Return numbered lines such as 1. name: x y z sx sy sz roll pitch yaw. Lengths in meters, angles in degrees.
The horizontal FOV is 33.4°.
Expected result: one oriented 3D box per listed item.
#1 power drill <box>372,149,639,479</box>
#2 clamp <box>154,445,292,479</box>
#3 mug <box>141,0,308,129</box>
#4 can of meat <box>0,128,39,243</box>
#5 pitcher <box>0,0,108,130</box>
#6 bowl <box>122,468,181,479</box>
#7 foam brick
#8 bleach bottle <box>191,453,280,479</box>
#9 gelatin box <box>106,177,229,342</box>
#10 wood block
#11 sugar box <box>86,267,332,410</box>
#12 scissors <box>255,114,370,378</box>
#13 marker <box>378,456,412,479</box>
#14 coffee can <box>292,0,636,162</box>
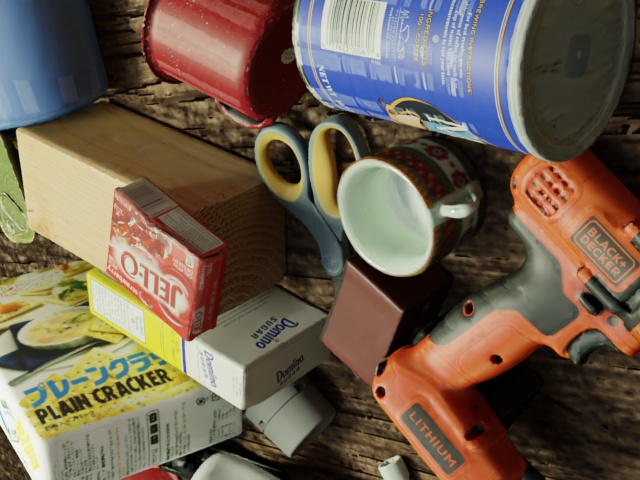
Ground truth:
1. power drill: 0.131 0.066 0.571 0.184 0.057 0.188 51 118 17
2. clamp: -0.099 0.190 0.924 0.120 0.039 0.172 39 156 -12
3. mug: -0.050 -0.118 0.677 0.082 0.093 0.117 30 143 27
4. can of meat: -0.234 -0.059 0.905 0.058 0.083 0.102 -2 110 47
5. pitcher: -0.254 -0.211 0.807 0.149 0.144 0.243 30 137 61
6. bowl: -0.187 0.279 1.068 0.162 0.055 0.162 25 129 36
7. foam brick: 0.042 0.045 0.693 0.051 0.052 0.078 41 137 25
8. bleach bottle: -0.086 0.240 0.894 0.102 0.068 0.251 30 155 -6
9. gelatin box: -0.102 0.013 0.705 0.089 0.030 0.073 38 133 27
10. wood block: -0.129 -0.027 0.806 0.206 0.090 0.091 25 127 37
11. sugar box: -0.085 0.057 0.804 0.176 0.093 0.048 29 130 34
12. scissors: -0.005 0.001 0.740 0.096 0.016 0.202 23 128 26
13. marker: 0.078 0.215 0.776 0.020 0.020 0.121 -25 92 50
14. coffee can: 0.071 -0.103 0.539 0.141 0.102 0.103 19 124 40
